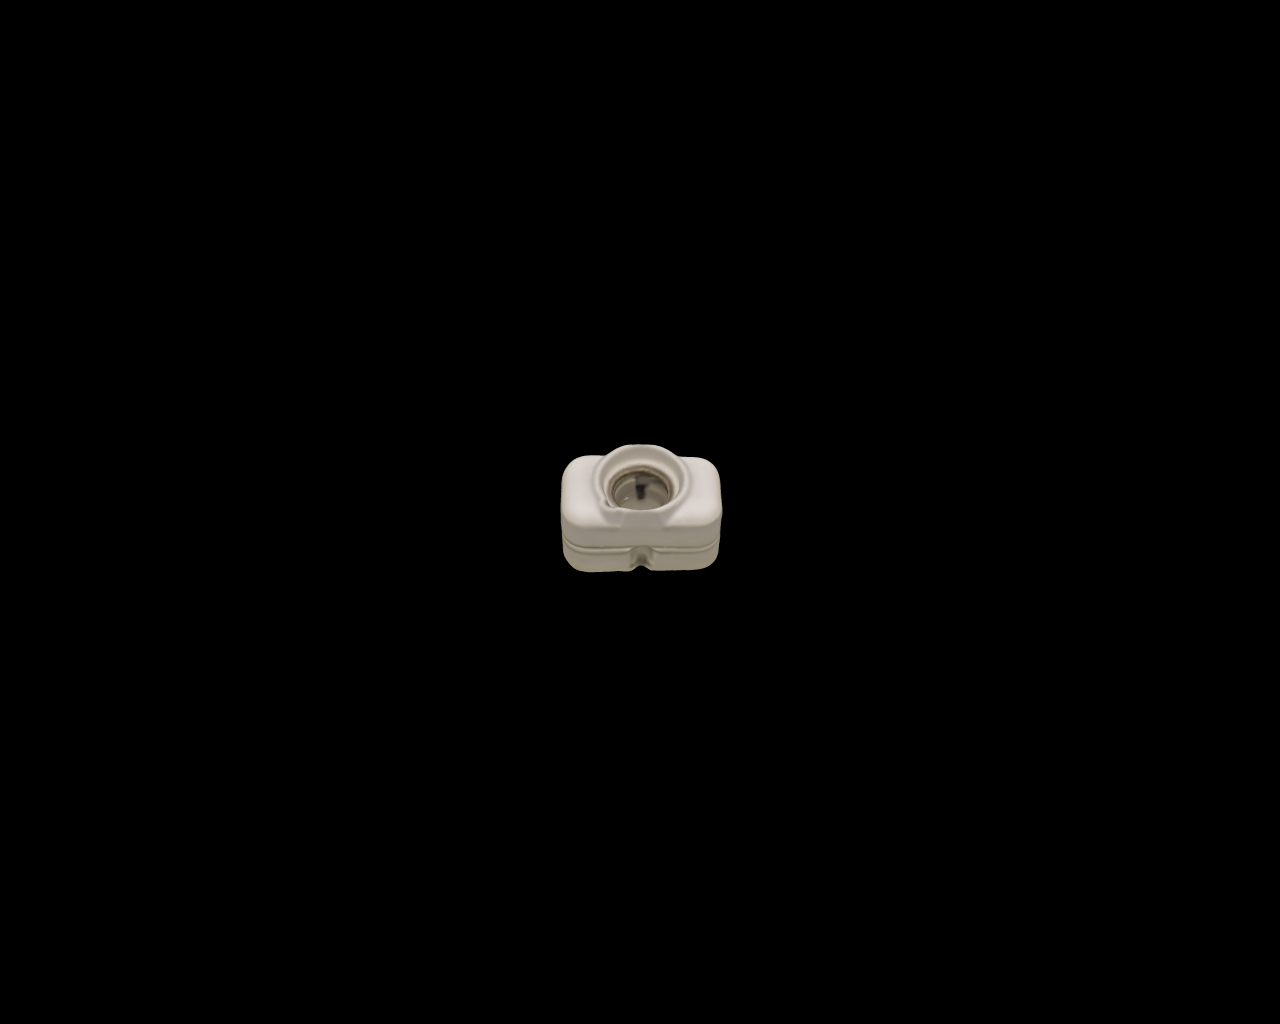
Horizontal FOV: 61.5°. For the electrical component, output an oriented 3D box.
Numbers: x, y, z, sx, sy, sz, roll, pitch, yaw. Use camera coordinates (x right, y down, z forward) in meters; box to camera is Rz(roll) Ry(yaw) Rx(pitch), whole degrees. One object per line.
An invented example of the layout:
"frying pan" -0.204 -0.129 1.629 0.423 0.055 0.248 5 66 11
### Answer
"electrical component" 0.001 -0.003 0.650 0.095 0.054 0.059 0 -37 0
